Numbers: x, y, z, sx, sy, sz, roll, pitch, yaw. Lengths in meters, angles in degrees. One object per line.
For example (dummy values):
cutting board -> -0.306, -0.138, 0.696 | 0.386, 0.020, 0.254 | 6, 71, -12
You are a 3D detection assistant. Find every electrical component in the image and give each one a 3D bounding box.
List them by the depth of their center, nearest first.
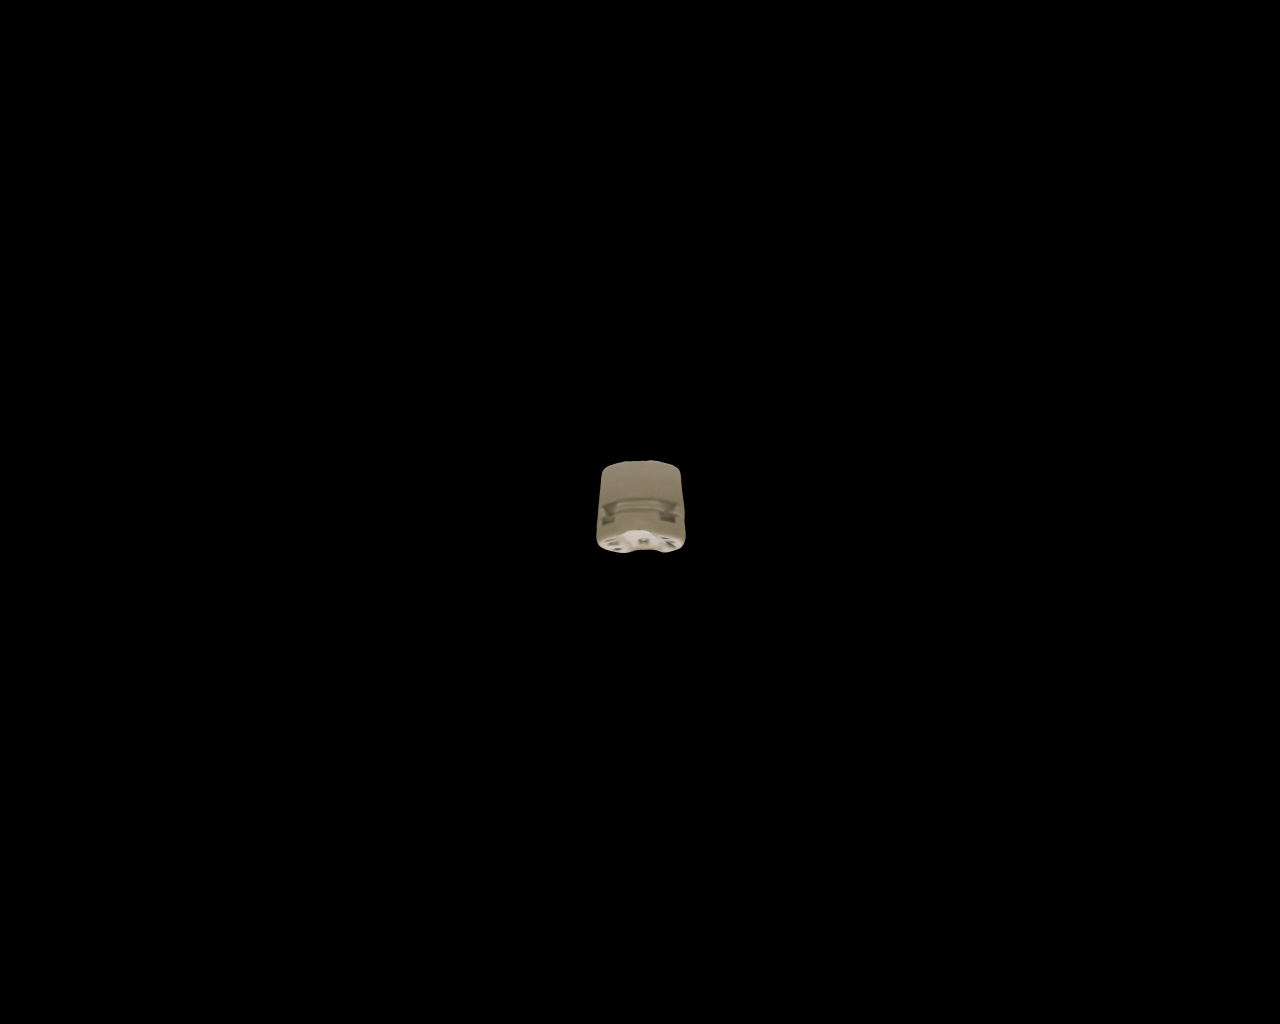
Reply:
electrical component -> 0.001, -0.003, 0.650 | 0.055, 0.047, 0.055 | 0, -16, 0
